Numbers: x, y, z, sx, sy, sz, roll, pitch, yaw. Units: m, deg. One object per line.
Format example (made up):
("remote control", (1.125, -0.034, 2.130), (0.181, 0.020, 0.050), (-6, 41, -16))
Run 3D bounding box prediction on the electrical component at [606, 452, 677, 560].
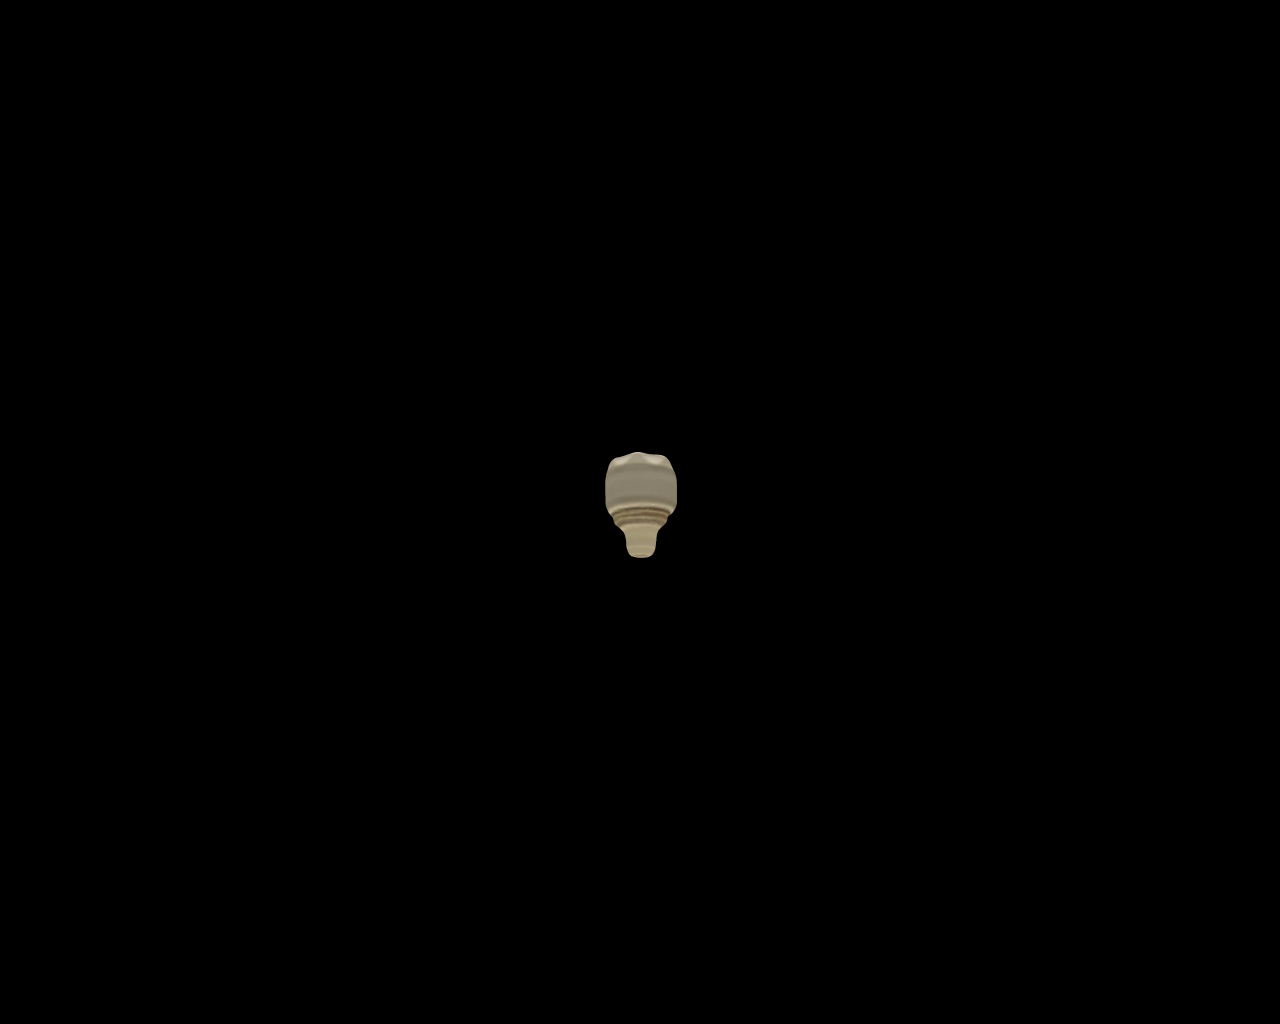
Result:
("electrical component", (0.001, -0.003, 0.650), (0.043, 0.062, 0.043), (0, -14, 0))
